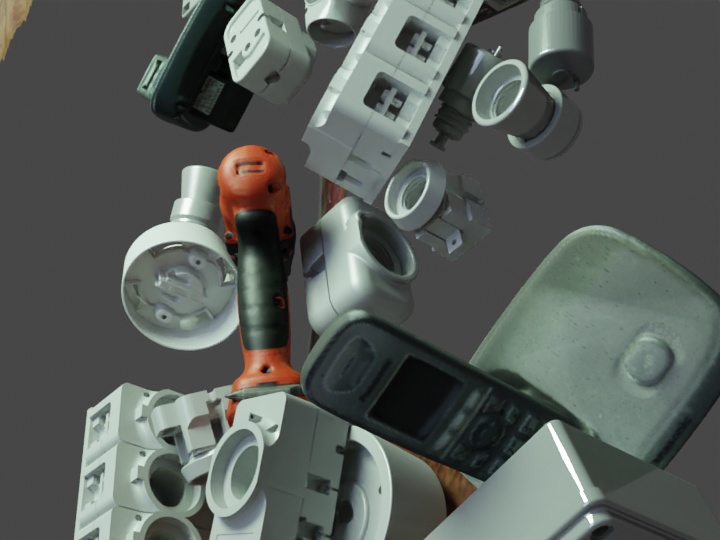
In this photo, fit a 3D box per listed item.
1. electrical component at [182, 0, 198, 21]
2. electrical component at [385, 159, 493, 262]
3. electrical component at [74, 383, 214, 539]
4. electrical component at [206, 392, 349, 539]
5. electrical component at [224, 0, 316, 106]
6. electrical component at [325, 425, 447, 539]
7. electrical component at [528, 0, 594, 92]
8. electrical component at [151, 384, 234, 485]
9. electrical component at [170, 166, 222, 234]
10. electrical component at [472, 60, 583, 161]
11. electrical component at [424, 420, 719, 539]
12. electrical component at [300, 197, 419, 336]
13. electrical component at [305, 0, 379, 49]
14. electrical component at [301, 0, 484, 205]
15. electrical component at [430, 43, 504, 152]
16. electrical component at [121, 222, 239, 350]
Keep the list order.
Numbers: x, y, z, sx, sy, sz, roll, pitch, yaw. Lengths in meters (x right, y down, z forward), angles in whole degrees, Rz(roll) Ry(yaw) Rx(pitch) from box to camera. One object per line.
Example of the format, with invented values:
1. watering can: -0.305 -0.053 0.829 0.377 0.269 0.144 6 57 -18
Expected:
1. electrical component: -0.132 -0.314 1.115 0.109 0.056 0.108 -36 43 36
2. electrical component: 0.050 -0.041 0.695 0.048 0.055 0.066 -40 41 31
3. electrical component: -0.155 0.169 0.800 0.062 0.089 0.150 -36 43 35
4. electrical component: -0.049 0.119 0.609 0.050 0.056 0.089 -18 55 47
5. electrical component: -0.079 -0.195 0.964 0.053 0.059 0.095 -45 38 26
6. electrical component: 0.003 0.151 0.626 0.108 0.060 0.108 -32 45 39
7. electrical component: 0.126 -0.150 0.677 0.040 0.040 0.078 -25 50 43
8. electrical component: -0.107 0.122 0.785 0.058 0.078 0.057 -53 52 59
9. electrical component: -0.146 -0.061 0.979 0.045 0.045 0.055 -14 58 49
10. electrical component: 0.103 -0.097 0.660 0.045 0.055 0.045 -31 46 39
11. electrical component: 0.094 0.133 0.476 0.108 0.109 0.056 -49 34 22
12. electrical component: 0.000 0.000 0.735 0.059 0.054 0.095 -40 41 31
13. electrical component: -0.006 -0.237 0.907 0.079 0.044 0.077 -15 57 48
14. electrical component: 0.022 -0.134 0.727 0.150 0.062 0.089 -63 4 -26
15. electrical component: 0.073 -0.116 0.727 0.078 0.040 0.040 -58 34 9
16. electrical component: -0.147 0.012 0.891 0.099 0.099 0.064 -52 30 17
